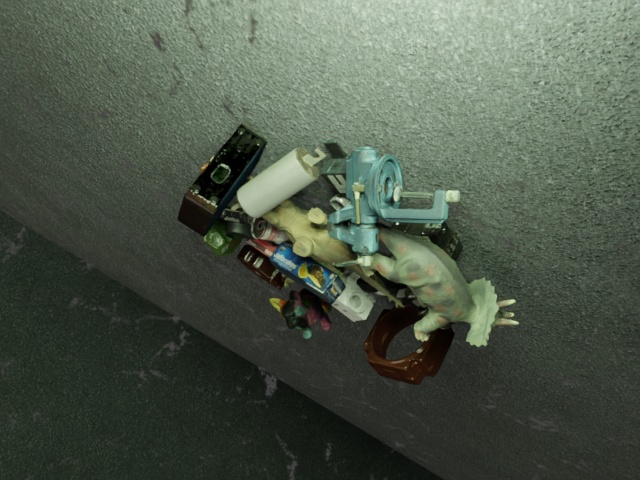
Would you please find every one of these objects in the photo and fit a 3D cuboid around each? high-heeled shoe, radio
[{"bbox_3d":[0.214,0.144,1.292,0.249,0.086,0.145,3,127,11],"label":"high-heeled shoe"},{"bbox_3d":[-0.203,-0.129,1.130,0.073,0.229,0.131,32,152,-5],"label":"radio"}]

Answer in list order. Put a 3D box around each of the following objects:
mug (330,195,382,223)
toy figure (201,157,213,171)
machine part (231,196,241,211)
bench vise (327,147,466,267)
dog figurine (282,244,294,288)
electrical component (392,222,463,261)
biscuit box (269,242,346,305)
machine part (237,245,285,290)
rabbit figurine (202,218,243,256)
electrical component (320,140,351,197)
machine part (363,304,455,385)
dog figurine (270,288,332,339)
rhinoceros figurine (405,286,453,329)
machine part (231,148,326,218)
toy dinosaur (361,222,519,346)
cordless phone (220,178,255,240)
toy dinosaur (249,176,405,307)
[{"bbox_3d":[0.064,-0.052,1.147,0.109,0.081,0.107,34,166,-16],"label":"mug"},{"bbox_3d":[-0.259,-0.168,1.324,0.154,0.058,0.064,-12,87,56],"label":"toy figure"},{"bbox_3d":[-0.212,-0.121,1.271,0.084,0.039,0.138,-19,137,30],"label":"machine part"},{"bbox_3d":[0.128,-0.055,0.956,0.241,0.223,0.128,4,176,31],"label":"bench vise"},{"bbox_3d":[0.005,0.072,1.442,0.191,0.121,0.172,11,154,10],"label":"dog figurine"},{"bbox_3d":[0.223,0.006,1.104,0.115,0.058,0.134,10,148,41],"label":"electrical component"},{"bbox_3d":[-0.034,0.078,1.300,0.203,0.059,0.062,28,163,38],"label":"biscuit box"},{"bbox_3d":[-0.175,0.082,1.644,0.179,0.056,0.179,35,168,8],"label":"machine part"},{"bbox_3d":[-0.305,-0.044,1.569,0.170,0.121,0.159,46,164,11],"label":"rabbit figurine"},{"bbox_3d":[0.043,-0.138,1.052,0.075,0.048,0.119,6,147,40],"label":"electrical component"},{"bbox_3d":[0.226,0.260,1.391,0.201,0.201,0.087,1,138,47],"label":"machine part"},{"bbox_3d":[-0.057,0.188,1.578,0.108,0.192,0.219,-20,140,20],"label":"dog figurine"},{"bbox_3d":[0.283,0.136,1.192,0.190,0.112,0.073,8,-167,1],"label":"rhinoceros figurine"},{"bbox_3d":[-0.087,-0.117,1.113,0.243,0.079,0.079,-31,120,25],"label":"machine part"},{"bbox_3d":[0.216,0.073,1.043,0.404,0.131,0.192,44,139,-16],"label":"toy dinosaur"},{"bbox_3d":[-0.212,-0.100,1.390,0.147,0.089,0.184,13,138,36],"label":"cordless phone"},{"bbox_3d":[-0.003,-0.004,1.219,0.472,0.105,0.198,42,-177,25],"label":"toy dinosaur"}]
